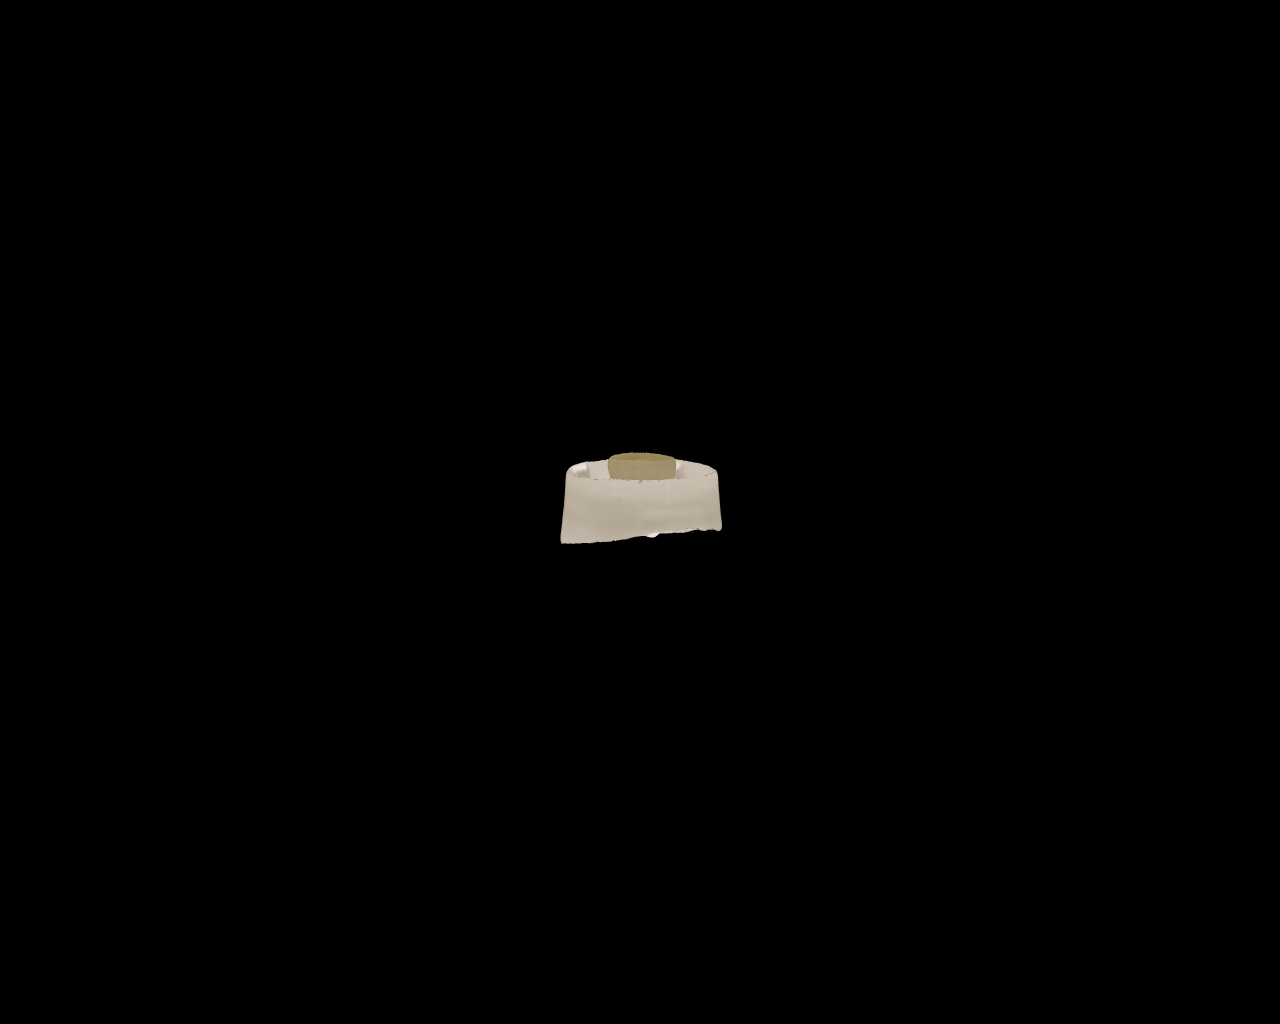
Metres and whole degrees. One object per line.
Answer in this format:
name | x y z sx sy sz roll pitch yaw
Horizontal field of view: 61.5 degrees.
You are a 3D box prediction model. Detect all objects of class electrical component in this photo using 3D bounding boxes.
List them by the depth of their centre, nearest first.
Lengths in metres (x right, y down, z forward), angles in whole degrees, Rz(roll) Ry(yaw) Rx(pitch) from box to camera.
electrical component | 0.001 -0.003 0.650 0.099 0.064 0.099 0 11 0
